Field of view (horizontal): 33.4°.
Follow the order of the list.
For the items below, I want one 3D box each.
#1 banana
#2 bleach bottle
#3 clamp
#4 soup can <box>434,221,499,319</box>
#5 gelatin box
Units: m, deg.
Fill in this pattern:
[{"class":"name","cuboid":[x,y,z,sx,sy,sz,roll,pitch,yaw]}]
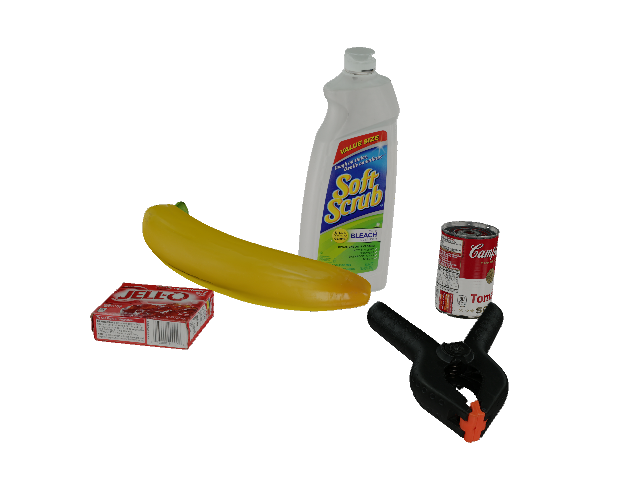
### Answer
[{"class":"banana","cuboid":[-0.058,0.008,0.694,0.069,0.037,0.198,-26,37,-37]},{"class":"bleach bottle","cuboid":[0.026,-0.070,1.082,0.102,0.251,0.068,-2,25,-8]},{"class":"clamp","cuboid":[0.118,0.099,0.885,0.120,0.039,0.171,-9,35,-12]},{"class":"soup can","cuboid":[0.173,0.035,1.265,0.068,0.102,0.068,3,15,-1]},{"class":"gelatin box","cuboid":[-0.146,0.065,0.939,0.089,0.030,0.073,4,20,12]}]
